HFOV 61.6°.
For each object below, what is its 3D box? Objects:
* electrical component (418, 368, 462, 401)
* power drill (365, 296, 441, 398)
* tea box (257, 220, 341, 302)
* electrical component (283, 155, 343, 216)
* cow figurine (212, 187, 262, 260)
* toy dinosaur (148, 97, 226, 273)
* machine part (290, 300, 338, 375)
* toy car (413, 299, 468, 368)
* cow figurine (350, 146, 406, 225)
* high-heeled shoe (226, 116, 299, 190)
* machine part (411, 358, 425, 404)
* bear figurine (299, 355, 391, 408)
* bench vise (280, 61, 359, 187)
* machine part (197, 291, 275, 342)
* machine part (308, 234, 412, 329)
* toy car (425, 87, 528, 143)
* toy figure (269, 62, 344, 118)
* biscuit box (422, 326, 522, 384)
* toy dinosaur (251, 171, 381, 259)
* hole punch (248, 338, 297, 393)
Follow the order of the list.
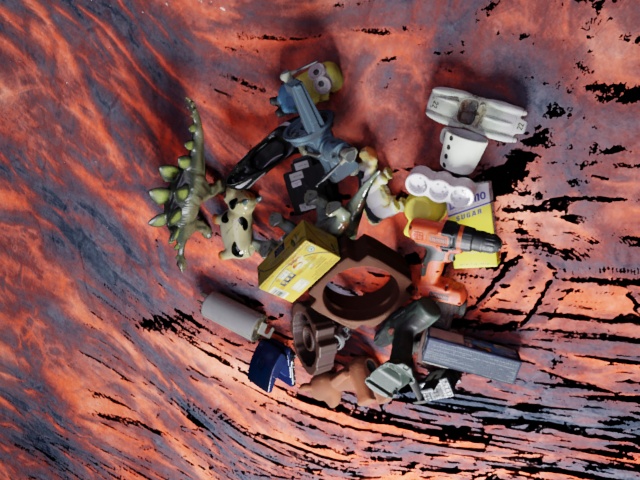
[{"bbox_3d":[0.264,0.327,1.200,0.075,0.119,0.047,-23,91,26],"label":"electrical component"},{"bbox_3d":[0.166,0.235,1.159,0.086,0.207,0.232,38,132,-1],"label":"power drill"},{"bbox_3d":[-0.048,0.048,1.146,0.098,0.068,0.169,29,122,-31],"label":"tea box"},{"bbox_3d":[-0.019,-0.134,1.271,0.115,0.058,0.134,-11,96,26],"label":"electrical component"},{"bbox_3d":[-0.206,-0.047,1.370,0.127,0.085,0.194,-1,99,33],"label":"cow figurine"},{"bbox_3d":[-0.331,-0.126,1.350,0.105,0.198,0.470,19,111,18],"label":"toy dinosaur"},{"bbox_3d":[-0.016,0.235,1.305,0.179,0.056,0.179,173,90,-65],"label":"machine part"},{"bbox_3d":[0.263,0.200,1.210,0.089,0.053,0.202,22,109,18],"label":"toy car"},{"bbox_3d":[0.117,-0.121,1.203,0.098,0.068,0.167,-28,88,35],"label":"cow figurine"},{"bbox_3d":[-0.121,-0.209,1.255,0.086,0.145,0.248,50,119,7],"label":"high-heeled shoe"},{"bbox_3d":[0.211,0.315,1.248,0.039,0.084,0.138,-22,93,7],"label":"machine part"},{"bbox_3d":[0.056,0.361,1.301,0.196,0.120,0.132,-35,60,25],"label":"bear figurine"},{"bbox_3d":[-0.014,-0.239,1.124,0.129,0.224,0.240,-29,122,-4],"label":"bench vise"},{"bbox_3d":[-0.231,0.204,1.442,0.243,0.079,0.079,23,111,19],"label":"machine part"},{"bbox_3d":[0.088,0.094,1.201,0.201,0.087,0.201,29,123,-26],"label":"machine part"},{"bbox_3d":[0.313,-0.253,1.079,0.202,0.056,0.073,23,111,21],"label":"toy car"},{"bbox_3d":[-0.030,-0.343,1.217,0.180,0.089,0.082,-22,117,38],"label":"toy figure"},{"bbox_3d":[0.324,0.248,1.155,0.203,0.059,0.062,15,108,5],"label":"biscuit box"},{"bbox_3d":[0.001,-0.010,1.233,0.405,0.192,0.131,-23,54,24],"label":"toy dinosaur"},{"bbox_3d":[-0.128,0.324,1.392,0.142,0.092,0.115,15,110,53],"label":"hole punch"}]
